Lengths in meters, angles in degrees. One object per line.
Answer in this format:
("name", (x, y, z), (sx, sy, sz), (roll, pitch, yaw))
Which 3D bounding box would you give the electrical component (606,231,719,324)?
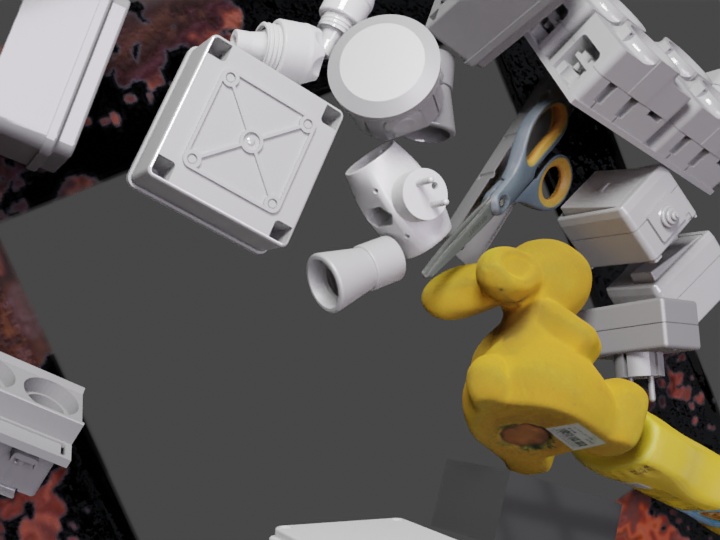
("electrical component", (0.262, 0.006, 0.895), (0.096, 0.062, 0.061), (-40, 104, -24))

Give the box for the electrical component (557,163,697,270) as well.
("electrical component", (0.213, -0.045, 0.853), (0.062, 0.096, 0.061), (-44, 106, -23))

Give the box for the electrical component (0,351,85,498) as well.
("electrical component", (-0.232, 0.080, 0.629), (0.121, 0.078, 0.063), (28, 104, -23))

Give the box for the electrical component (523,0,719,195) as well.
("electrical component", (0.218, -0.144, 0.828), (0.186, 0.060, 0.105), (23, 32, -38))

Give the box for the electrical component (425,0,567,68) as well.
("electrical component", (0.109, -0.221, 0.789), (0.056, 0.109, 0.108), (33, 52, -19))

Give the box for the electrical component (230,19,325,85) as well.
("electrical component", (-0.059, -0.154, 0.749), (0.062, 0.043, 0.043), (5, 84, -26))

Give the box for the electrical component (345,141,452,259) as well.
("electrical component", (0.037, -0.052, 0.772), (0.043, 0.079, 0.077), (-42, 105, -23))

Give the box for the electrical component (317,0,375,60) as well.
("electrical component", (-0.015, -0.181, 0.779), (0.035, 0.035, 0.061), (31, 75, -22))

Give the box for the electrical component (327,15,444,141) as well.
("electrical component", (0.021, -0.136, 0.765), (0.080, 0.051, 0.080), (-4, 71, 12))

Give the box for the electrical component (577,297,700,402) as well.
("electrical component", (0.217, 0.065, 0.836), (0.047, 0.083, 0.075), (7, 77, -40))

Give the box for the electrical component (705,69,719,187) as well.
("electrical component", (0.318, -0.119, 0.936), (0.095, 0.054, 0.059), (48, 68, -17))

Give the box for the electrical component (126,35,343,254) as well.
("electrical component", (-0.083, -0.082, 0.725), (0.109, 0.056, 0.108), (29, 74, -23))

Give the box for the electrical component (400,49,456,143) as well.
("electrical component", (0.052, -0.133, 0.808), (0.044, 0.044, 0.065), (11, 77, -26))

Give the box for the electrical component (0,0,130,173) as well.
("electrical component", (-0.191, -0.122, 0.660), (0.057, 0.078, 0.113), (22, 77, -21))

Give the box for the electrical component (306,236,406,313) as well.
("electrical component", (0.000, 0.000, 0.772), (0.065, 0.044, 0.044), (-21, 96, -32))

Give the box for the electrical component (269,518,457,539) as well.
("electrical component", (0.007, 0.207, 0.724), (0.109, 0.109, 0.056), (3, 88, -27))
